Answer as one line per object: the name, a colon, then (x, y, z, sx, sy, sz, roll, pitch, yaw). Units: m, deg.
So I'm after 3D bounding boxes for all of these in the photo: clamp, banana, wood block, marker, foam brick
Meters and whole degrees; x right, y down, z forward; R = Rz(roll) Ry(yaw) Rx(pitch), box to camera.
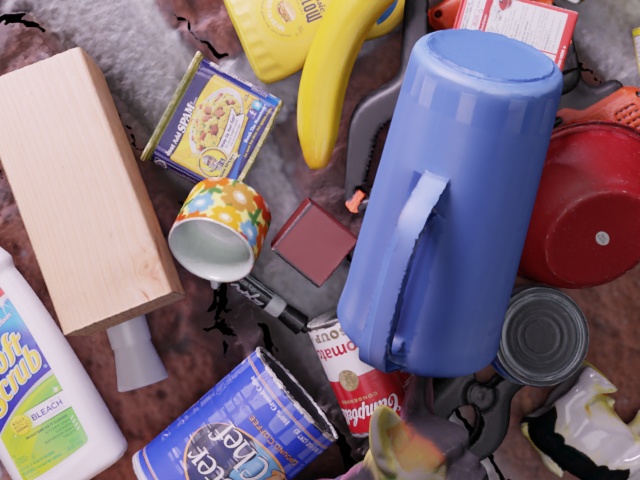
clamp: (0.146, 0.131, 0.927, 0.120, 0.039, 0.171, 16, 92, 0)
banana: (0.025, -0.151, 0.844, 0.070, 0.037, 0.198, 46, 115, 29)
wood block: (-0.189, -0.036, 0.857, 0.091, 0.090, 0.206, -22, 85, -1)
marker: (-0.059, 0.042, 0.921, 0.121, 0.020, 0.020, 37, 92, -5)
clamp: (0.097, -0.103, 0.864, 0.164, 0.036, 0.210, 31, 101, 3)
foam brick: (-0.006, 0.001, 0.891, 0.051, 0.078, 0.053, 39, 93, -5)

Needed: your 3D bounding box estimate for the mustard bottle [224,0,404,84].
mustard bottle: (0.020, -0.208, 0.886, 0.191, 0.058, 0.096, -23, 95, -1)

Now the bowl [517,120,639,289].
bowl: (0.220, -0.015, 0.875, 0.162, 0.055, 0.162, -5, 124, -7)

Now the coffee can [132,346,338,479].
coffee can: (-0.070, 0.173, 0.888, 0.140, 0.103, 0.103, -41, 95, 1)

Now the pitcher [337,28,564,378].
pitcher: (0.093, -0.023, 0.789, 0.144, 0.149, 0.243, 0, 123, -18)

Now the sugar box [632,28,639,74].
sugar box: (0.331, -0.104, 0.914, 0.093, 0.048, 0.176, -11, 98, -2)

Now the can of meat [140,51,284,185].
can of meat: (-0.088, -0.092, 0.891, 0.084, 0.057, 0.102, 28, 93, -6)

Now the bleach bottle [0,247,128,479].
bleach bottle: (-0.267, 0.096, 0.896, 0.102, 0.068, 0.251, -32, 92, 0)

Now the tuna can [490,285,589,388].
tuna can: (0.181, 0.081, 0.897, 0.086, 0.034, 0.086, 0, 87, -8)

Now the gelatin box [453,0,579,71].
gelatin box: (0.144, -0.149, 0.821, 0.089, 0.030, 0.073, 15, 98, 3)

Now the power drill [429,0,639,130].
power drill: (0.165, -0.127, 0.900, 0.184, 0.057, 0.187, -30, 97, 3)

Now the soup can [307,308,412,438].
soup can: (0.038, 0.106, 0.905, 0.068, 0.068, 0.102, -23, 95, -1)
